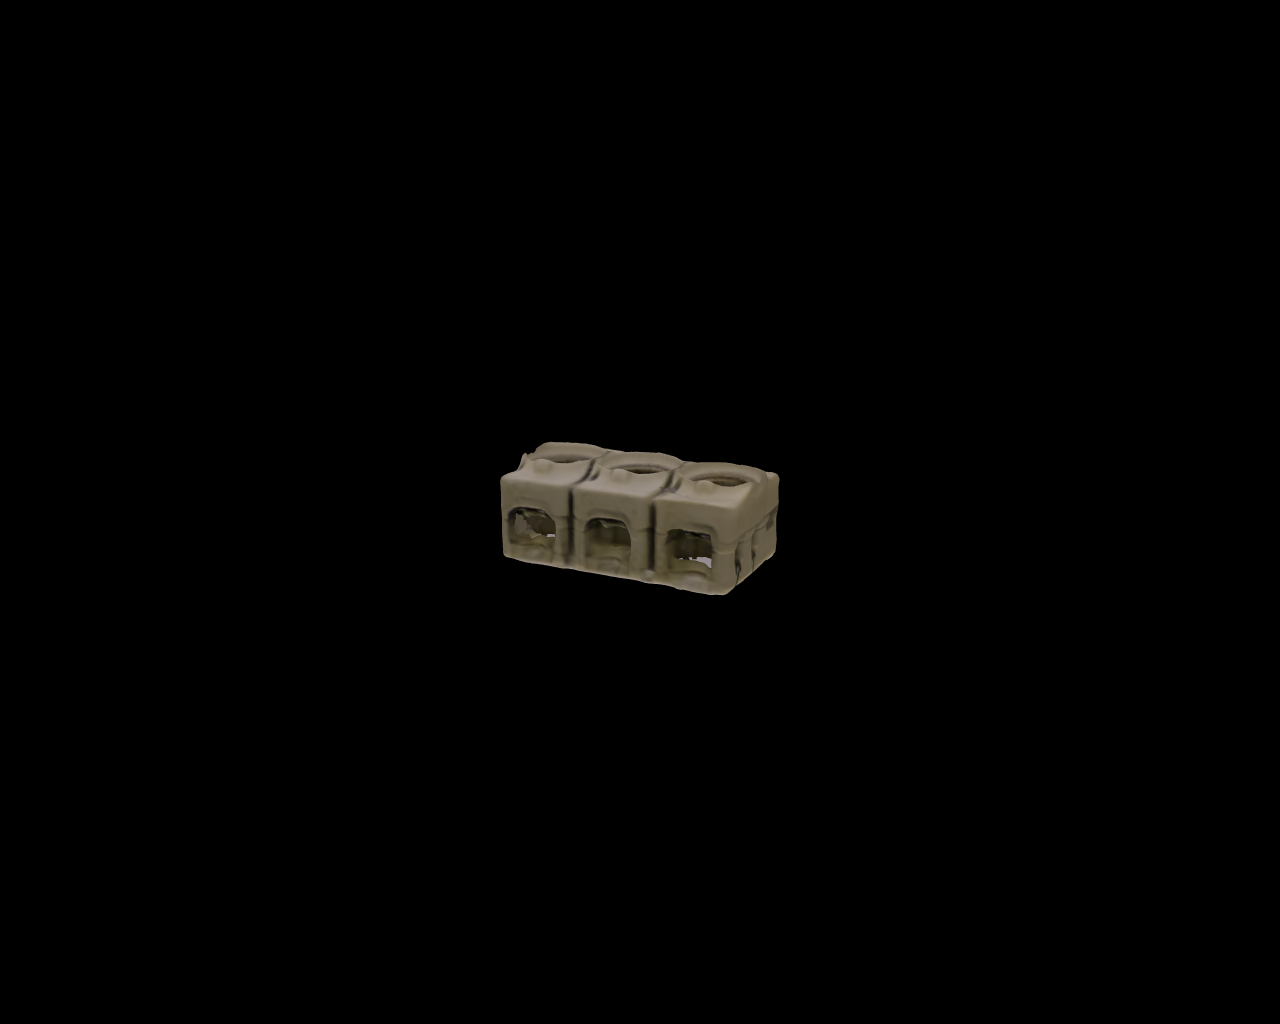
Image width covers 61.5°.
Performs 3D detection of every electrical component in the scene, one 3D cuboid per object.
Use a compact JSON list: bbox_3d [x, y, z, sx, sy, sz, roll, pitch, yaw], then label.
[{"bbox_3d":[0.001,-0.003,0.650,0.150,0.061,0.090,8,20,24],"label":"electrical component"}]
